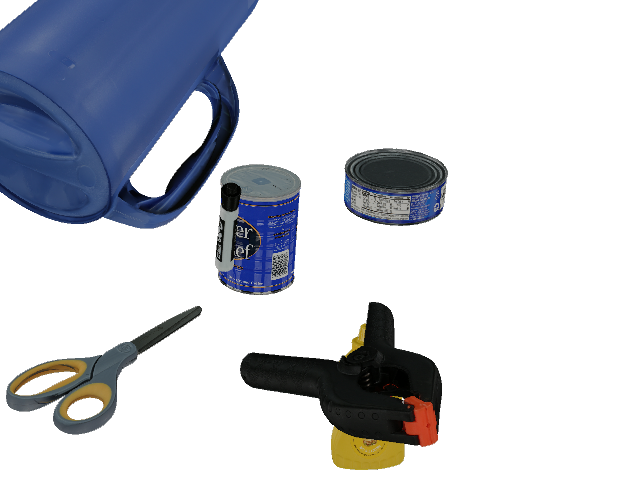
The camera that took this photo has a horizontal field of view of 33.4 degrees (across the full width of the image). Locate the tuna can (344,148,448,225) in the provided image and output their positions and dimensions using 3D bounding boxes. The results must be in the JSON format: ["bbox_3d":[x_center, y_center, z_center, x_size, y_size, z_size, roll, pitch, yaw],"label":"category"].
[{"bbox_3d":[0.062,-0.045,0.891,0.086,0.034,0.086,2,28,-1],"label":"tuna can"}]

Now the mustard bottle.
[{"bbox_3d":[0.061,0.201,1.388,0.096,0.192,0.058,-1,15,-3],"label":"mustard bottle"}]

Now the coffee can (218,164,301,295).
[{"bbox_3d":[-0.080,-0.015,1.387,0.103,0.140,0.103,3,27,-2],"label":"coffee can"}]

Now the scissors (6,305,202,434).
[{"bbox_3d":[-0.160,0.108,0.893,0.201,0.016,0.096,-18,38,-34],"label":"scissors"}]

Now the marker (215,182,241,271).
[{"bbox_3d":[-0.088,-0.013,1.019,0.020,0.020,0.121,0,-38,-9],"label":"marker"}]

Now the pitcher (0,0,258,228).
[{"bbox_3d":[-0.133,-0.130,0.756,0.145,0.149,0.242,10,48,29],"label":"pitcher"}]

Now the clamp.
[{"bbox_3d":[0.018,0.093,0.709,0.120,0.039,0.172,-24,20,-10],"label":"clamp"}]
